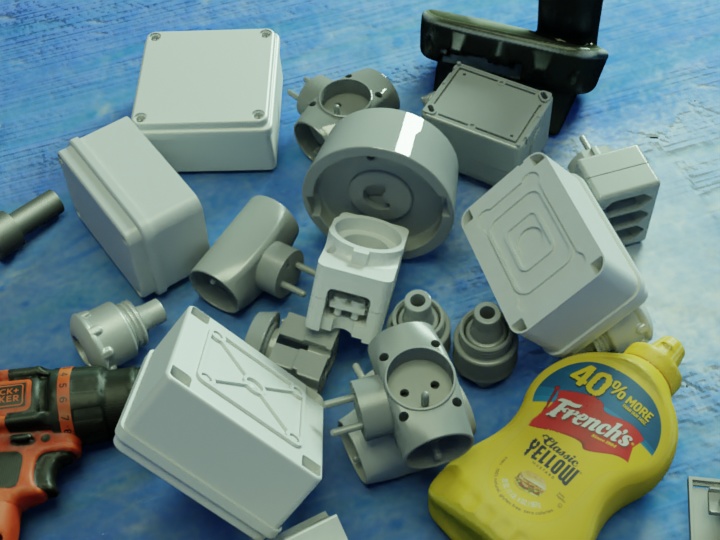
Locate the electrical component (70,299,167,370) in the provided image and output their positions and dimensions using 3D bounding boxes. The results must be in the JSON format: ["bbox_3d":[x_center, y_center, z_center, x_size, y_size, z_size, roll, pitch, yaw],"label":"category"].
[{"bbox_3d":[-0.163,0.041,0.735,0.062,0.048,0.048,-28,57,-25],"label":"electrical component"}]

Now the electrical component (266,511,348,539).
[{"bbox_3d":[-0.058,0.191,0.601,0.121,0.079,0.063,-24,85,-13],"label":"electrical component"}]

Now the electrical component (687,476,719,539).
[{"bbox_3d":[0.229,0.170,0.603,0.079,0.063,0.121,5,54,7],"label":"electrical component"}]

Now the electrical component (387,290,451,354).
[{"bbox_3d":[0.039,0.037,0.712,0.043,0.062,0.043,-2,54,3],"label":"electrical component"}]

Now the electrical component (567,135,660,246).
[{"bbox_3d":[0.174,-0.064,0.776,0.047,0.065,0.076,-15,54,-8],"label":"electrical component"}]

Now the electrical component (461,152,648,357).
[{"bbox_3d":[0.125,-0.009,0.698,0.078,0.057,0.113,-41,46,23],"label":"electrical component"}]

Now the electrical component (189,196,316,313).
[{"bbox_3d":[-0.066,-0.004,0.760,0.079,0.044,0.077,24,59,20],"label":"electrical component"}]

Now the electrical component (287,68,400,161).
[{"bbox_3d":[-0.023,-0.129,0.849,0.079,0.044,0.077,36,63,26],"label":"electrical component"}]

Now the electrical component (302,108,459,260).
[{"bbox_3d":[0.019,-0.066,0.764,0.108,0.108,0.060,9,49,10],"label":"electrical component"}]

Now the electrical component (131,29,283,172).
[{"bbox_3d":[-0.118,-0.134,0.851,0.109,0.056,0.108,-1,54,3],"label":"electrical component"}]

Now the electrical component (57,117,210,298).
[{"bbox_3d":[-0.163,-0.045,0.775,0.057,0.078,0.113,-30,58,-21],"label":"electrical component"}]

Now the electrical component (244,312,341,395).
[{"bbox_3d":[-0.047,0.056,0.716,0.055,0.048,0.066,18,56,7],"label":"electrical component"}]

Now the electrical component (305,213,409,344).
[{"bbox_3d":[0.000,0.000,0.720,0.050,0.055,0.089,15,27,3],"label":"electrical component"}]

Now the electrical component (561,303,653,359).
[{"bbox_3d":[0.160,0.039,0.716,0.062,0.048,0.048,-31,57,-3],"label":"electrical component"}]

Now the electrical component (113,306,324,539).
[{"bbox_3d":[-0.079,0.087,0.632,0.109,0.056,0.108,37,14,-13],"label":"electrical component"}]

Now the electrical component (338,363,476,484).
[{"bbox_3d":[0.022,0.087,0.688,0.077,0.044,0.079,-22,56,-13],"label":"electrical component"}]

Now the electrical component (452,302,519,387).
[{"bbox_3d":[0.082,0.045,0.704,0.043,0.062,0.043,-2,54,3],"label":"electrical component"}]

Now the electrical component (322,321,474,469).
[{"bbox_3d":[0.018,0.078,0.638,0.079,0.044,0.077,-14,58,-7],"label":"electrical component"}]

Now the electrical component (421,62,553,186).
[{"bbox_3d":[0.090,-0.108,0.816,0.096,0.061,0.061,23,59,19],"label":"electrical component"}]
